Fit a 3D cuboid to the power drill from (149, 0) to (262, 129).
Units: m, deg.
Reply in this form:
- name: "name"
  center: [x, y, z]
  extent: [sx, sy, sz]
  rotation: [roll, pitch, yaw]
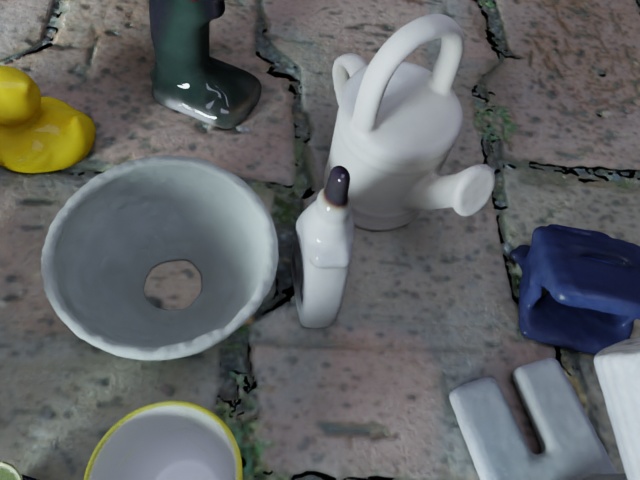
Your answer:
- name: "power drill"
  center: [-0.098, -0.196, 0.486]
  extent: [0.229, 0.208, 0.076]
  rotation: [22, 62, 5]

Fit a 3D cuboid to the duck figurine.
- name: "duck figurine"
  center: [-0.252, -0.109, 0.490]
  extent: [0.104, 0.086, 0.077]
  rotation: [7, 61, -3]

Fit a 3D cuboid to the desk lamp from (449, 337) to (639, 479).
- name: "desk lamp"
  center: [0.181, 0.150, 0.335]
  extent: [0.118, 0.213, 0.203]
  rotation: [-14, 65, -14]

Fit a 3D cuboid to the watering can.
- name: "watering can"
  center: [0.069, -0.091, 0.460]
  extent: [0.172, 0.194, 0.101]
  rotation: [33, 63, 11]

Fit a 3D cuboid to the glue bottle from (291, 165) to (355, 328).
- name: "glue bottle"
  center: [0.004, 0.001, 0.414]
  extent: [0.037, 0.173, 0.078]
  rotation: [-4, 63, -9]

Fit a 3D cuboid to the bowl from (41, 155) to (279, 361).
- name: "bowl"
  center: [-0.117, 0.021, 0.445]
  extent: [0.167, 0.075, 0.167]
  rotation: [3, 62, -6]

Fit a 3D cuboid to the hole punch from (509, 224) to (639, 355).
- name: "hole punch"
  center: [0.223, 0.032, 0.473]
  extent: [0.108, 0.091, 0.101]
  rotation: [12, 61, -1]
